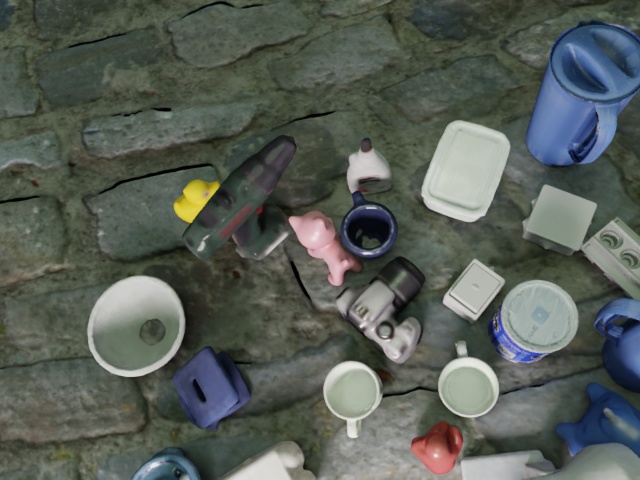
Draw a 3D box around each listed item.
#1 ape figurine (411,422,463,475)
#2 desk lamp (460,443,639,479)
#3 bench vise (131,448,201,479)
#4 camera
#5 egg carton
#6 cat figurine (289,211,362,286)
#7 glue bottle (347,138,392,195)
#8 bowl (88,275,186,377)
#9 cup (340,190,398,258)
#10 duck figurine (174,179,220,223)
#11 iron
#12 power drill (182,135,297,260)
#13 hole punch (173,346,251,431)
[{"bbox_3d":[0.172,0.304,0.839,0.077,0.092,0.076,0,72,8],"label":"ape figurine"},{"bbox_3d":[0.301,0.335,0.746,0.203,0.214,0.118,-9,71,5],"label":"desk lamp"},{"bbox_3d":[-0.205,0.390,0.795,0.121,0.220,0.207,-42,71,-6],"label":"bench vise"},{"bbox_3d":[0.115,0.101,0.909,0.143,0.101,0.137,41,82,18],"label":"camera"},{"bbox_3d":[-0.081,0.377,0.862,0.150,0.069,0.107,-32,70,-3],"label":"egg carton"},{"bbox_3d":[0.009,0.003,0.947,0.067,0.118,0.127,-39,71,-5],"label":"cat figurine"},{"bbox_3d":[0.079,-0.125,0.949,0.078,0.173,0.037,-11,71,5],"label":"glue bottle"},{"bbox_3d":[-0.296,0.148,0.965,0.167,0.075,0.167,-2,72,7],"label":"bowl"},{"bbox_3d":[0.079,-0.017,0.956,0.091,0.095,0.117,-19,70,1],"label":"cup"},{"bbox_3d":[-0.216,-0.076,1.021,0.104,0.086,0.077,-16,70,3],"label":"duck figurine"},{"bbox_3d":[0.463,0.308,0.770,0.257,0.141,0.119,38,81,17],"label":"iron"},{"bbox_3d":[-0.111,-0.050,0.933,0.230,0.208,0.075,-45,71,-7],"label":"power drill"},{"bbox_3d":[-0.178,0.238,0.910,0.101,0.091,0.108,-34,71,-4],"label":"hole punch"}]
